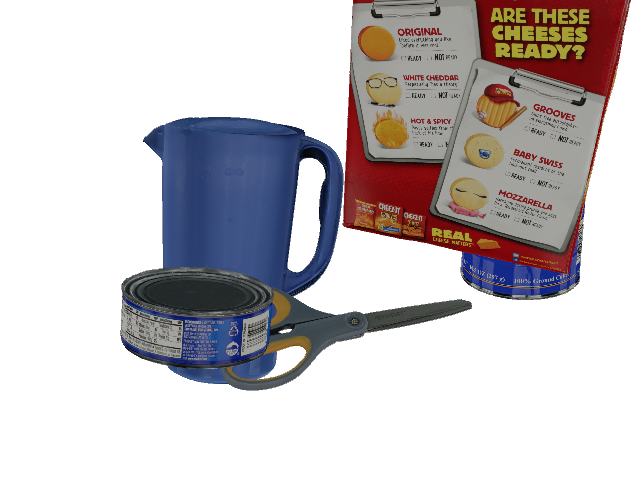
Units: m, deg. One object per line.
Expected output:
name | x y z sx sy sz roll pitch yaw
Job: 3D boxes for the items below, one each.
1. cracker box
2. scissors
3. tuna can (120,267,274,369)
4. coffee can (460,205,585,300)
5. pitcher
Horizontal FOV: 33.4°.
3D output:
cracker box | 0.104 -0.093 0.701 0.164 0.214 0.072 12 40 13
scissors | 0.009 0.053 0.817 0.201 0.096 0.016 -22 -32 -23
tuna can | -0.070 0.043 0.605 0.086 0.034 0.086 5 14 -1
coffee can | 0.170 -0.035 0.892 0.103 0.140 0.103 -2 24 1
pitcher | -0.078 0.007 1.004 0.144 0.243 0.149 -6 15 -41
